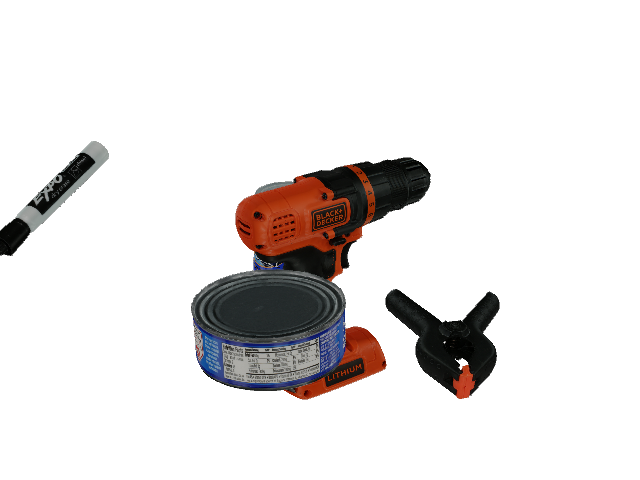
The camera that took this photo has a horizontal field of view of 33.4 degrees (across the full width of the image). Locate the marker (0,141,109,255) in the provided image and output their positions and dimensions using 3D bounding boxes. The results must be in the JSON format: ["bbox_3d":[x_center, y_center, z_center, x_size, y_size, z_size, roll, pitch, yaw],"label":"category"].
[{"bbox_3d":[-0.201,-0.031,0.796,0.020,0.020,0.121,0,40,40],"label":"marker"}]

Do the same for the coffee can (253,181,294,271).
[{"bbox_3d":[-0.043,0.000,1.502,0.103,0.140,0.103,3,24,-1],"label":"coffee can"}]

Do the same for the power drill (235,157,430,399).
[{"bbox_3d":[0.016,0.028,0.902,0.184,0.188,0.057,-16,26,-29],"label":"power drill"}]

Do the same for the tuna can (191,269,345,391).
[{"bbox_3d":[-0.028,0.049,0.596,0.086,0.034,0.086,-2,23,1],"label":"tuna can"}]

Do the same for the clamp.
[{"bbox_3d":[0.141,0.097,1.074,0.120,0.039,0.171,-8,32,-8],"label":"clamp"}]
